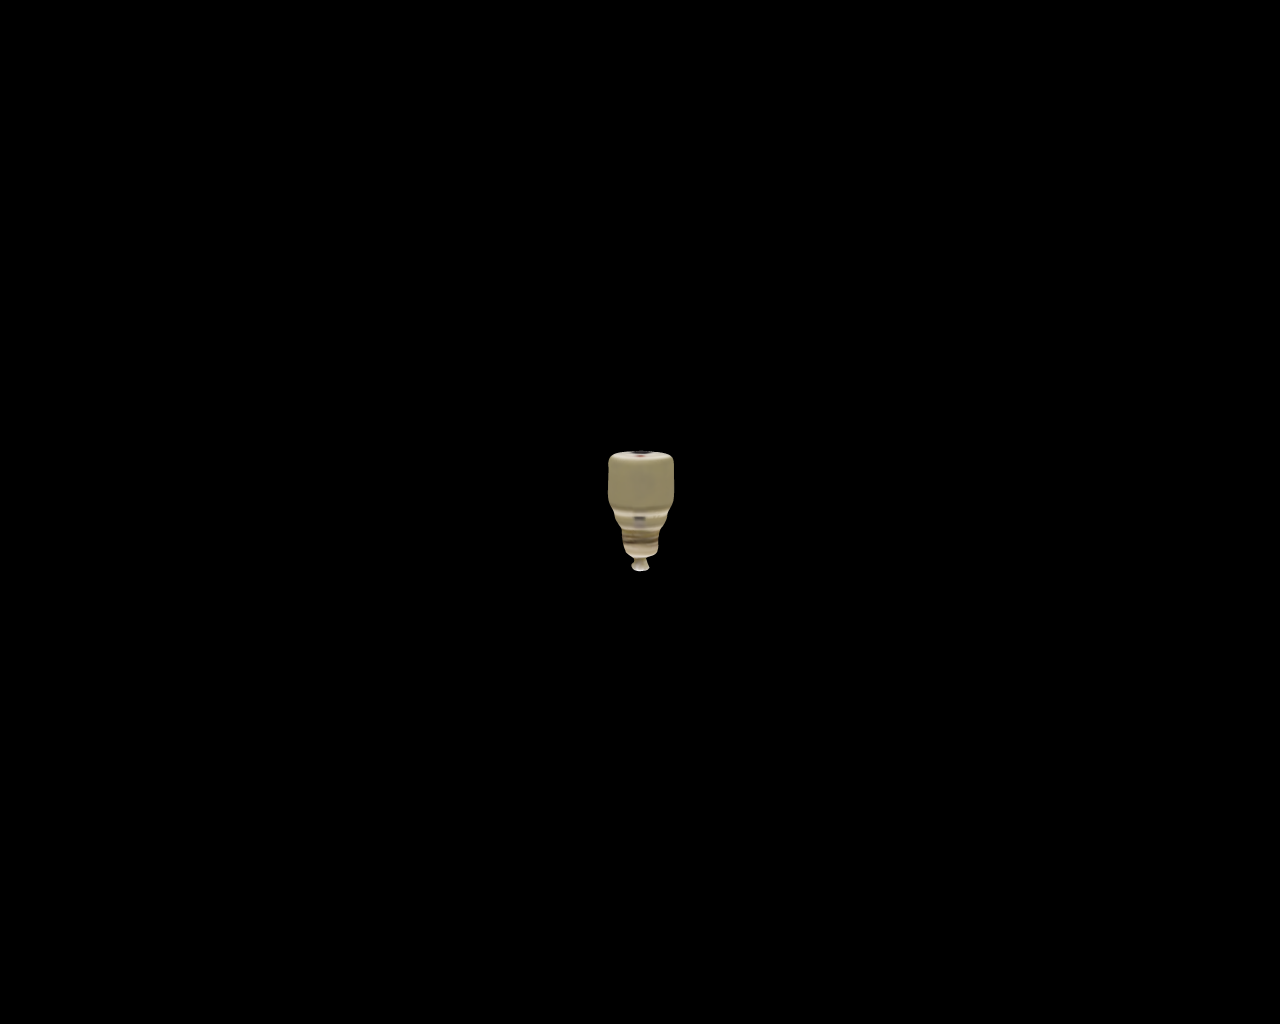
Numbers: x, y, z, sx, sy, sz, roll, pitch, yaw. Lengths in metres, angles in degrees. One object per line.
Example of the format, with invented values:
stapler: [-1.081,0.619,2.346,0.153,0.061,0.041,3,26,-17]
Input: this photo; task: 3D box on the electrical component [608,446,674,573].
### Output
electrical component: [0.001,-0.003,0.650,0.040,0.078,0.040,0,10,0]
